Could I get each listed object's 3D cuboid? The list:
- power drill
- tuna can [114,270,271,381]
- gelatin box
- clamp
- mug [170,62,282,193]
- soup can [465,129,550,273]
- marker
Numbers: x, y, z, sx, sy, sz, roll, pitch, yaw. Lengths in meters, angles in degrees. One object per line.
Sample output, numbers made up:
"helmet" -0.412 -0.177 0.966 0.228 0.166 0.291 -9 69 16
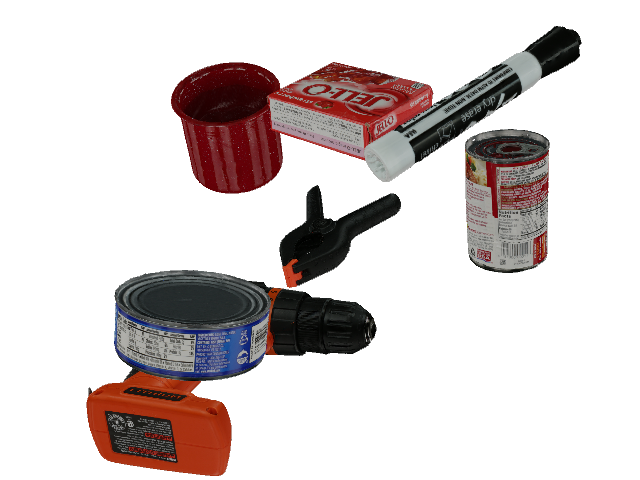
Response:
"power drill" -0.067 0.092 0.775 0.185 0.057 0.187 2 25 20
"tuna can" -0.071 0.046 0.591 0.086 0.034 0.086 5 17 -2
"gelatin box" 0.020 -0.091 0.729 0.089 0.030 0.073 20 39 35
"clamp" 0.016 -0.008 1.197 0.120 0.039 0.171 -3 37 27
"mug" -0.080 -0.103 0.933 0.093 0.081 0.117 -14 43 -8
"soup can" 0.155 -0.033 0.882 0.068 0.102 0.068 -5 25 2
"marker" 0.073 -0.065 0.489 0.121 0.020 0.020 -33 11 -17
